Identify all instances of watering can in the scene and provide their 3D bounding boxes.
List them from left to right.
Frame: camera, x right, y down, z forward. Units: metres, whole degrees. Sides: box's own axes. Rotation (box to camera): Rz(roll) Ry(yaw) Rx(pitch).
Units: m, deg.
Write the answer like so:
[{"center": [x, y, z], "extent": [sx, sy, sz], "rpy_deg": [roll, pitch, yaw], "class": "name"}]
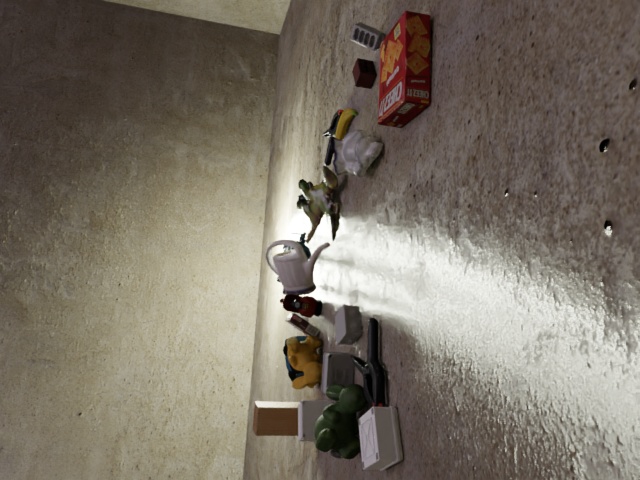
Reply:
[{"center": [-0.072, 0.101, 1.898], "extent": [0.346, 0.105, 0.222], "rpy_deg": [-3, 110, 44], "class": "watering can"}]

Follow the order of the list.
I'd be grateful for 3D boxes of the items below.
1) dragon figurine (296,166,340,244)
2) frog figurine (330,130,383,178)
[{"center": [0.005, -0.090, 1.796], "extent": [0.248, 0.122, 0.401], "rpy_deg": [-116, 25, -52], "class": "dragon figurine"}, {"center": [0.118, -0.246, 1.434], "extent": [0.158, 0.121, 0.140], "rpy_deg": [-11, 60, 38], "class": "frog figurine"}]
